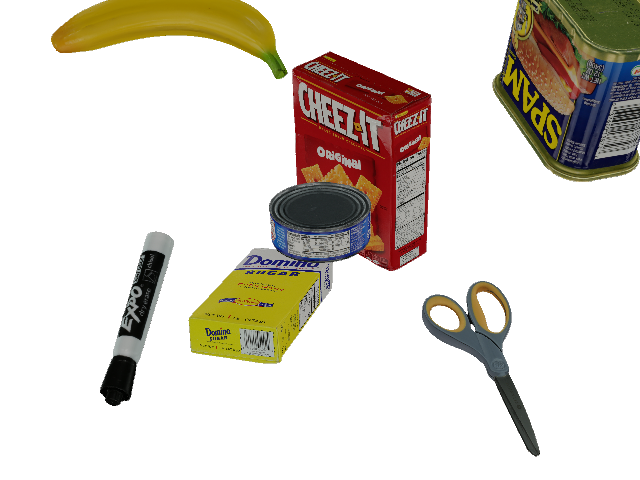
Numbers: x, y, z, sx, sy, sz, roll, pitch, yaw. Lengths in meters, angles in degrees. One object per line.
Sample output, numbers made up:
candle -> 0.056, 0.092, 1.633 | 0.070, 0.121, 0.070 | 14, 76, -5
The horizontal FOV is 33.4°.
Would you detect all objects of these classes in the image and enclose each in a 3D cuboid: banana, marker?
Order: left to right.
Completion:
marker -> -0.115, 0.048, 0.669 | 0.020, 0.121, 0.020 | 7, -35, 5
banana -> -0.123, -0.180, 0.896 | 0.198, 0.069, 0.037 | 5, -34, -1

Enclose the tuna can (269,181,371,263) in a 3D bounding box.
tuna can -> 0.000, -0.016, 0.899 | 0.086, 0.034, 0.086 | -2, 30, 1

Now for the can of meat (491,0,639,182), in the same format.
can of meat -> 0.142, -0.097, 0.586 | 0.057, 0.084, 0.102 | -10, 47, -15

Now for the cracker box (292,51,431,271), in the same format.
cracker box -> 0.045, -0.090, 1.245 | 0.072, 0.214, 0.164 | -30, 44, -33

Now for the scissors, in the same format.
scissors -> 0.144, 0.113, 0.990 | 0.096, 0.016, 0.201 | 3, 44, 0

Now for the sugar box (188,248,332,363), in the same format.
sugar box -> -0.056, 0.061, 1.083 | 0.093, 0.048, 0.176 | 6, 26, 16
